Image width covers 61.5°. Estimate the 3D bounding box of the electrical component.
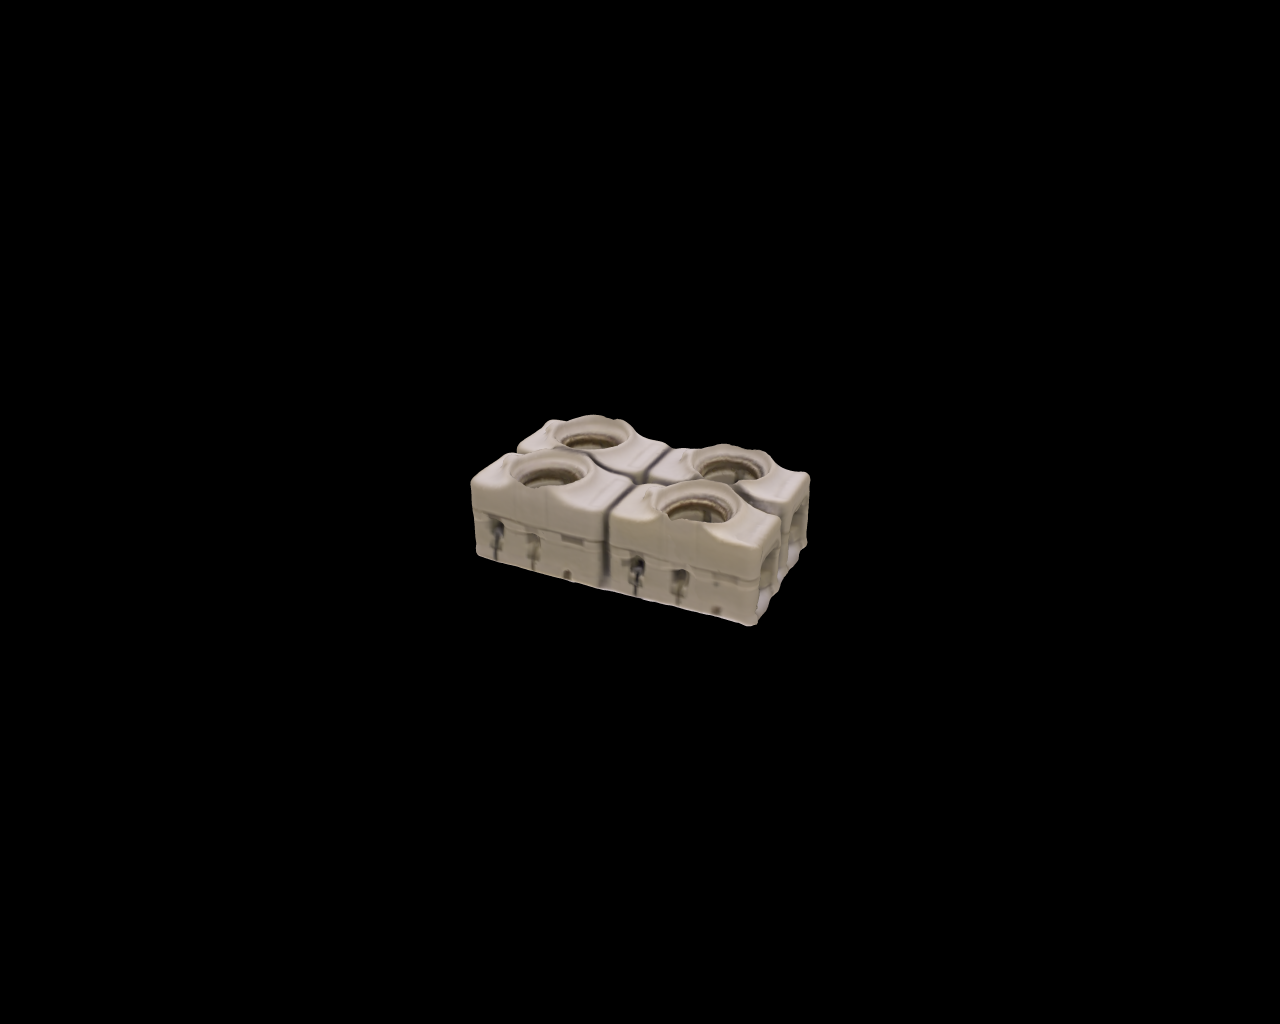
[{"bbox_3d":[0.001,-0.003,0.650,0.186,0.060,0.106,13,32,22],"label":"electrical component"}]
